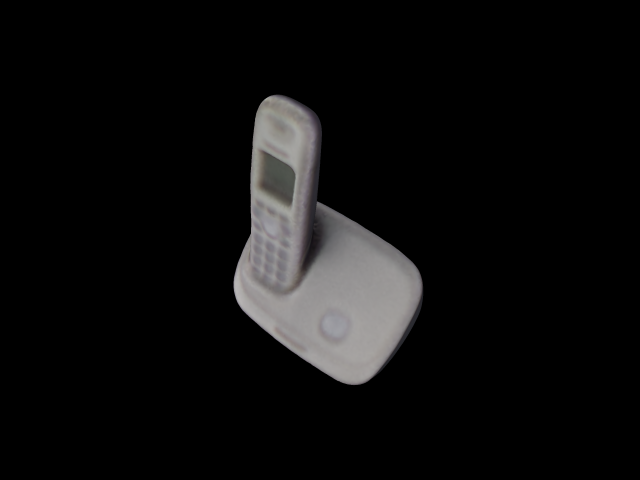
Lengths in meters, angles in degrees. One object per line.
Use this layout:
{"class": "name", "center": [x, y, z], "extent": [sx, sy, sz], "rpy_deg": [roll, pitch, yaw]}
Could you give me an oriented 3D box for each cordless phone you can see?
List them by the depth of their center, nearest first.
{"class": "cordless phone", "center": [0.004, 0.001, 0.400], "extent": [0.147, 0.185, 0.094], "rpy_deg": [29, 54, 25]}
